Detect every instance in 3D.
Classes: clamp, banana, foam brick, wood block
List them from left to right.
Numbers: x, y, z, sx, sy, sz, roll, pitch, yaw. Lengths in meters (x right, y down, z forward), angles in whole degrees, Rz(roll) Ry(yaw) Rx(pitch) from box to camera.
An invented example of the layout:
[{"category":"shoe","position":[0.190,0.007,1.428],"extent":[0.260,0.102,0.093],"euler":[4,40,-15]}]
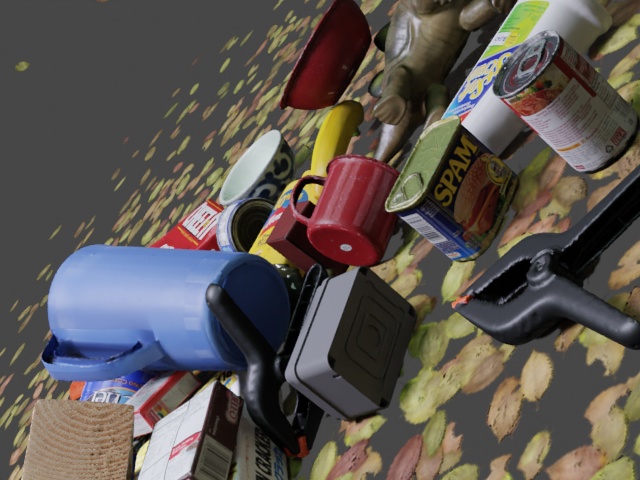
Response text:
[{"category":"wood block","position":[-0.225,0.246,1.005],"extent":[0.206,0.090,0.091],"euler":[103,169,-46]},{"category":"clamp","position":[-0.026,0.104,0.948],"extent":[0.120,0.171,0.039],"euler":[-19,7,-24]},{"category":"foam brick","position":[-0.007,0.001,1.130],"extent":[0.051,0.078,0.053],"euler":[-60,22,-18]},{"category":"banana","position":[0.024,-0.117,1.247],"extent":[0.037,0.069,0.197],"euler":[-4,27,20]},{"category":"clamp","position":[0.172,0.033,0.763],"extent":[0.210,0.036,0.164],"euler":[-33,28,45]}]

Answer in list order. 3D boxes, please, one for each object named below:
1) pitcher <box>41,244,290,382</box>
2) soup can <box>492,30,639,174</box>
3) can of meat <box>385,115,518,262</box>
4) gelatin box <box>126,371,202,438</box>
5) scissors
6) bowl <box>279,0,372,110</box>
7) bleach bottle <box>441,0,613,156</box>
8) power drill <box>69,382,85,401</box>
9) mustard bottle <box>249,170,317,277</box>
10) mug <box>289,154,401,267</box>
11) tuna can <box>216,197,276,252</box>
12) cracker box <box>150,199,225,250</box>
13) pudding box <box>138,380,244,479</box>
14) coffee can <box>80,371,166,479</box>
[{"category":"pitcher","position":[-0.154,0.075,1.041],"extent":[0.243,0.144,0.149],"euler":[-2,76,44]},{"category":"soup can","position":[0.197,-0.109,0.852],"extent":[0.069,0.102,0.068],"euler":[-43,22,22]},{"category":"can of meat","position":[0.118,-0.043,0.934],"extent":[0.058,0.084,0.102],"euler":[-16,40,57]},{"category":"gelatin box","position":[-0.170,0.168,1.086],"extent":[0.073,0.030,0.089],"euler":[-45,10,-37]},{"category":"scissors","position":[-0.136,0.167,1.128],"extent":[0.096,0.016,0.201],"euler":[-28,10,27]},{"category":"bowl","position":[0.015,-0.211,1.255],"extent":[0.162,0.055,0.162],"euler":[-59,-2,-5]},{"category":"bleach bottle","position":[0.164,-0.125,1.007],"extent":[0.251,0.068,0.103],"euler":[-54,21,-1]},{"category":"power drill","position":[-0.289,0.230,1.372],"extent":[0.185,0.057,0.187],"euler":[-32,26,42]},{"category":"mustard bottle","position":[-0.031,-0.011,1.226],"extent":[0.096,0.058,0.191],"euler":[-17,39,54]},{"category":"mug","position":[0.026,-0.030,1.073],"extent":[0.093,0.117,0.081],"euler":[92,-162,-63]},{"category":"tuna can","position":[-0.080,-0.009,1.285],"extent":[0.034,0.086,0.086],"euler":[-12,44,57]},{"category":"cracker box","position":[-0.191,0.044,1.389],"extent":[0.213,0.072,0.164],"euler":[-40,20,-7]},{"category":"pudding box","position":[-0.114,0.186,0.913],"extent":[0.090,0.039,0.113],"euler":[-38,22,29]},{"category":"coffee can","position":[-0.220,0.204,1.169],"extent":[0.103,0.102,0.140],"euler":[-26,43,49]}]
